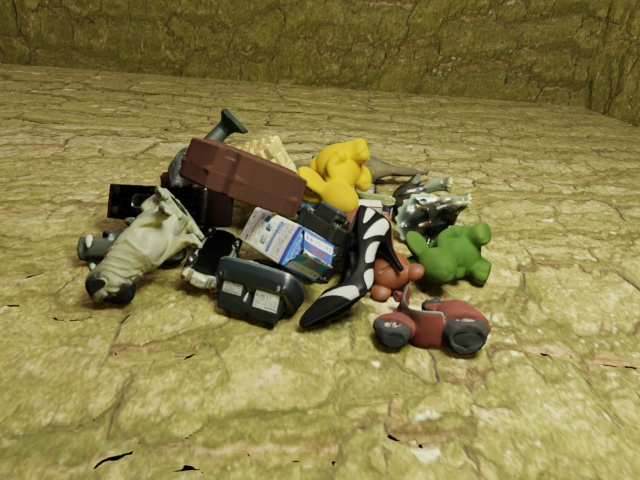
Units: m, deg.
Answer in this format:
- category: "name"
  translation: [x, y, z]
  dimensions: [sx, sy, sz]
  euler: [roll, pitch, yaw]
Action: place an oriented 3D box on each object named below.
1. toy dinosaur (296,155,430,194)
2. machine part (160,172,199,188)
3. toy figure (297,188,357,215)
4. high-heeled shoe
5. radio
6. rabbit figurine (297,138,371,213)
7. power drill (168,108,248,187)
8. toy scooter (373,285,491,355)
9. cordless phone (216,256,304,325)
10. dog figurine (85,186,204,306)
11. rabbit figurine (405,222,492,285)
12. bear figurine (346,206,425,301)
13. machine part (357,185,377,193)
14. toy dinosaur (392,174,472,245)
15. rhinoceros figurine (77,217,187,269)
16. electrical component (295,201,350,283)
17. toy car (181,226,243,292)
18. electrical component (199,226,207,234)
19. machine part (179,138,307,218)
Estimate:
- category: "toy dinosaur"
  translation: [0.105, -0.197, 1.507]
  dimensions: [0.471, 0.105, 0.199]
  euler: [6, 21, -11]
- category: "machine part"
  translation: [-0.306, -0.139, 1.340]
  dimensions: [0.179, 0.056, 0.179]
  euler: [4, 24, -2]
- category: "toy figure"
  translation: [0.021, -0.111, 1.240]
  dimensions: [0.180, 0.089, 0.082]
  euler: [-42, 58, -16]
- category: "high-heeled shoe"
  translation: [0.037, 0.036, 0.911]
  dimensions: [0.249, 0.086, 0.145]
  euler: [-28, 76, -29]
- category: "radio"
  translation: [-0.303, -0.069, 1.086]
  dimensions: [0.230, 0.073, 0.131]
  euler: [2, -2, 14]
- category: "rabbit figurine"
  translation: [0.034, -0.121, 1.114]
  dimensions: [0.162, 0.121, 0.173]
  euler: [1, 50, -4]
- category: "power drill"
  translation: [-0.260, -0.203, 1.225]
  dimensions: [0.086, 0.207, 0.232]
  euler: [40, 3, -20]
- category: "toy scooter"
  translation: [0.176, 0.123, 0.873]
  dimensions: [0.184, 0.075, 0.135]
  euler: [1, 24, 0]
- category: "cordless phone"
  translation: [-0.084, 0.071, 0.930]
  dimensions: [0.147, 0.088, 0.184]
  euler: [14, 10, 16]
- category: "dog figurine"
  translation: [-0.308, 0.011, 0.907]
  dimensions: [0.190, 0.121, 0.172]
  euler: [-37, 15, 1]
- category: "rabbit figurine"
  translation: [0.237, 0.027, 1.032]
  dimensions: [0.159, 0.121, 0.170]
  euler: [14, 22, 32]
- category: "bear figurine"
  translation: [0.117, 0.029, 1.036]
  dimensions: [0.196, 0.120, 0.131]
  euler: [55, 4, 27]
- category: "machine part"
  translation: [0.052, -0.113, 1.338]
  dimensions: [0.243, 0.079, 0.079]
  euler: [12, 25, 10]
- category: "toy dinosaur"
  translation: [0.239, -0.084, 1.289]
  dimensions: [0.192, 0.131, 0.405]
  euler: [0, 20, -14]
- category: "rhinoceros figurine"
  translation: [-0.343, 0.017, 0.990]
  dimensions: [0.190, 0.073, 0.112]
  euler: [3, 36, -12]
- category: "electrical component"
  translation: [-0.002, -0.003, 1.021]
  dimensions: [0.058, 0.134, 0.115]
  euler: [23, 7, -45]
- category: "toy car"
  translation: [-0.196, 0.034, 0.989]
  dimensions: [0.073, 0.056, 0.202]
  euler: [23, 26, -4]
- category: "electrical component"
  translation: [-0.241, -0.004, 1.104]
  dimensions: [0.063, 0.021, 0.094]
  euler: [14, 27, 17]
- category: "machine part"
  translation: [-0.141, -0.118, 0.998]
  dimensions: [0.201, 0.087, 0.202]
  euler: [18, 5, -37]
